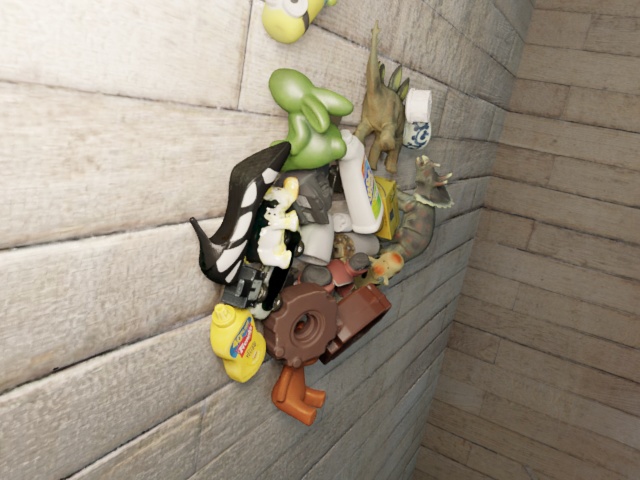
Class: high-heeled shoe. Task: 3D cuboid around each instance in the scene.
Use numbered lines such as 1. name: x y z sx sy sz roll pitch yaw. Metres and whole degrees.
1. high-heeled shoe: -0.109 -0.042 0.887 0.249 0.086 0.145 -43 128 -19

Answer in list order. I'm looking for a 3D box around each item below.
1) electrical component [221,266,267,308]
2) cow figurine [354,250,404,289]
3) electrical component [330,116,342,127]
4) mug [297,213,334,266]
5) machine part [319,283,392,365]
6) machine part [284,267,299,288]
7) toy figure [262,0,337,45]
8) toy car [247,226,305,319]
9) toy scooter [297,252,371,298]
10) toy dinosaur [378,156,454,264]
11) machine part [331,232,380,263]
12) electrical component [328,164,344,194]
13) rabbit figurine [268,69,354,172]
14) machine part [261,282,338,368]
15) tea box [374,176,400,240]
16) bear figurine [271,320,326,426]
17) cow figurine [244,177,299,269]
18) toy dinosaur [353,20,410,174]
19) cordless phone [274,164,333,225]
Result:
1. electrical component: -0.138 0.082 0.942 0.119 0.048 0.074 15 92 -77
2. cow figurine: 0.142 0.084 1.376 0.127 0.085 0.195 -28 170 -42
3. electrical component: 0.007 -0.237 1.074 0.078 0.045 0.102 25 79 -36
4. mug: -0.002 -0.004 1.158 0.109 0.081 0.107 38 64 -62
5. machine part: 0.066 0.203 1.311 0.201 0.087 0.201 -37 165 -20
6. machine part: -0.071 0.115 1.143 0.084 0.039 0.138 -37 140 -39
7. toy figure: -0.025 -0.390 0.864 0.180 0.082 0.089 -59 149 -31
8. toy car: -0.090 0.056 1.046 0.073 0.056 0.201 40 69 -56
9. toy scooter: 0.027 0.096 1.246 0.184 0.075 0.135 -16 152 -23
10. toy dinosaur: 0.264 -0.036 1.546 0.131 0.192 0.404 0 104 -62
11. machine part: 0.087 0.018 1.355 0.243 0.079 0.079 -7 112 -62
12. electrical component: 0.034 -0.136 1.213 0.094 0.021 0.063 6 101 -65
13. rabbit figurine: -0.030 -0.208 0.919 0.121 0.159 0.170 -46 130 -27
14. machine part: -0.038 0.175 1.114 0.179 0.056 0.179 -14 115 -33
15. tea box: 0.146 -0.085 1.385 0.068 0.098 0.169 -59 150 -28
16. bear figurine: -0.039 0.295 1.221 0.120 0.132 0.195 -31 139 -72
17. cow figurine: -0.088 -0.034 0.966 0.068 0.098 0.167 -134 -127 -81
18. toy dinosaur: 0.146 -0.297 1.252 0.471 0.105 0.198 59 45 -69
19. cordless phone: -0.014 -0.134 1.074 0.146 0.089 0.184 60 41 -56
